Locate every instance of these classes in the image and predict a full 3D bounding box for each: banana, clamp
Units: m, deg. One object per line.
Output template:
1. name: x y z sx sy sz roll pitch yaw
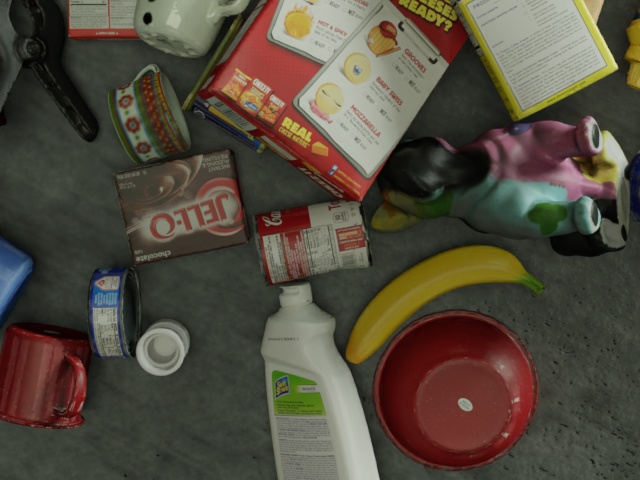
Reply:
1. banana: 0.106 0.051 1.000 0.198 0.037 0.069 -23 65 10
2. clamp: -0.258 -0.164 0.973 0.120 0.039 0.171 5 84 -44

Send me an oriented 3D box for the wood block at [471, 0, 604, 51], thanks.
1. wood block: 0.212 -0.258 0.945 0.091 0.090 0.206 17 97 -1

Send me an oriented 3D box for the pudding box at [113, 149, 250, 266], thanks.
1. pudding box: -0.128 -0.031 0.999 0.113 0.039 0.090 -12 97 2

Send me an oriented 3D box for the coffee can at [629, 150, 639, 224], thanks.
1. coffee can: 0.340 -0.043 0.944 0.103 0.140 0.103 0 97 0

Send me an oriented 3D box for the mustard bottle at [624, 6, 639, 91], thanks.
1. mustard bottle: 0.320 -0.223 0.945 0.058 0.096 0.192 23 97 -2

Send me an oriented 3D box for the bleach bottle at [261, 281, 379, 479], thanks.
1. bleach bottle: 0.001 0.164 1.002 0.103 0.068 0.251 -5 96 27

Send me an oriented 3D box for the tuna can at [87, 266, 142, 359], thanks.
1. tuna can: -0.190 0.067 0.988 0.034 0.086 0.086 -1 97 2

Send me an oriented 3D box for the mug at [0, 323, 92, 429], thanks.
1. mug: -0.251 0.126 0.985 0.093 0.117 0.081 10 92 -41

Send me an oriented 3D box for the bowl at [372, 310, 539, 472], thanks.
1. bowl: 0.132 0.150 1.012 0.162 0.055 0.162 0 97 0

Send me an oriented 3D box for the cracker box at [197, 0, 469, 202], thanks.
1. cracker box: 0.020 -0.165 0.923 0.164 0.072 0.213 35 83 -17

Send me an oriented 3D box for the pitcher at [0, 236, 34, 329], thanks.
1. pitcher: -0.382 -0.008 0.961 0.242 0.145 0.149 31 139 -7

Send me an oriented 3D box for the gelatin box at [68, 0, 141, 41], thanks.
1. gelatin box: -0.193 -0.229 0.980 0.073 0.030 0.089 0 95 1

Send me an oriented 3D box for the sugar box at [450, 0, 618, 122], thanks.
1. sugar box: 0.163 -0.196 0.885 0.093 0.048 0.176 -28 91 4

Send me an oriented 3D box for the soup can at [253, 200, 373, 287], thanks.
1. soup can: -0.006 0.001 0.988 0.102 0.068 0.068 -10 97 1

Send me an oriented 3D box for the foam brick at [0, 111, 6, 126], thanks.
1. foam brick: -0.328 -0.137 0.980 0.051 0.053 0.078 -12 96 1

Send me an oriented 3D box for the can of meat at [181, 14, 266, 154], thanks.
1. can of meat: -0.064 -0.141 0.977 0.084 0.057 0.102 32 96 -5
